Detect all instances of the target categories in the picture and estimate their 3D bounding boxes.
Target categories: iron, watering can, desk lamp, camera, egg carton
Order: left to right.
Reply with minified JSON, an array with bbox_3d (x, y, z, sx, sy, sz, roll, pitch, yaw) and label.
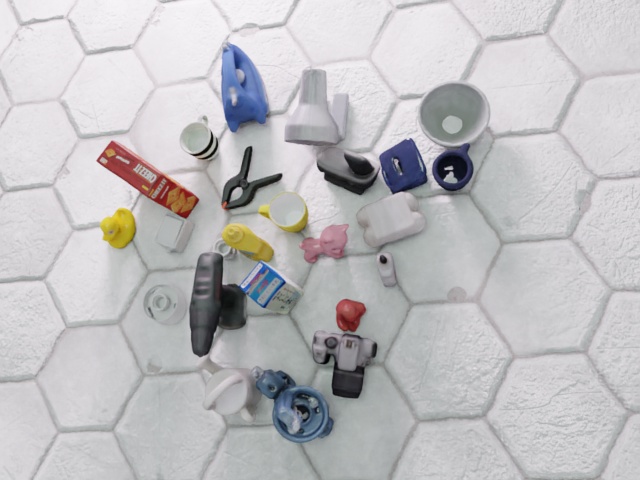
[{"bbox_3d":[-0.206,0.328,1.254,0.172,0.194,0.101,25,83,15],"label":"watering can"},{"bbox_3d":[-0.214,-0.413,1.442,0.118,0.141,0.258,-15,76,7],"label":"iron"},{"bbox_3d":[-0.007,-0.294,1.342,0.117,0.214,0.203,4,79,11],"label":"desk lamp"},{"bbox_3d":[0.048,0.276,1.268,0.143,0.101,0.137,6,79,12],"label":"camera"},{"bbox_3d":[0.164,-0.049,1.333,0.150,0.069,0.107,-21,75,5],"label":"egg carton"}]

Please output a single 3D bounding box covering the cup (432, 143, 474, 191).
[{"bbox_3d":[0.309,-0.161,1.318,0.091,0.095,0.118,28,84,15],"label":"cup"}]

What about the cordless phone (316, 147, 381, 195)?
[{"bbox_3d":[0.058,-0.185,1.321,0.147,0.185,0.094,20,82,14],"label":"cordless phone"}]

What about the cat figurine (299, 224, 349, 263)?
[{"bbox_3d":[0.012,0.005,1.324,0.127,0.118,0.067,-12,76,8],"label":"cat figurine"}]

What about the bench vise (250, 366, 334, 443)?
[{"bbox_3d":[-0.078,0.355,1.211,0.207,0.220,0.121,20,82,14],"label":"bench vise"}]

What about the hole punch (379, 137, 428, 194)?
[{"bbox_3d":[0.194,-0.170,1.343,0.101,0.091,0.108,-22,75,5],"label":"hole punch"}]

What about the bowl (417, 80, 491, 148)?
[{"bbox_3d":[0.315,-0.286,1.354,0.167,0.075,0.167,-2,78,10],"label":"bowl"}]

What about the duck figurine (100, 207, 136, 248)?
[{"bbox_3d":[-0.518,-0.036,1.445,0.077,0.086,0.104,12,80,13],"label":"duck figurine"}]

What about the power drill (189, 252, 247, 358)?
[{"bbox_3d":[-0.231,0.149,1.289,0.075,0.208,0.230,-5,77,10],"label":"power drill"}]

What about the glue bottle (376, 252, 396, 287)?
[{"bbox_3d":[0.144,0.056,1.260,0.037,0.173,0.078,-12,76,8],"label":"glue bottle"}]

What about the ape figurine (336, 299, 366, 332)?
[{"bbox_3d":[0.066,0.165,1.293,0.078,0.092,0.076,-28,74,3],"label":"ape figurine"}]
